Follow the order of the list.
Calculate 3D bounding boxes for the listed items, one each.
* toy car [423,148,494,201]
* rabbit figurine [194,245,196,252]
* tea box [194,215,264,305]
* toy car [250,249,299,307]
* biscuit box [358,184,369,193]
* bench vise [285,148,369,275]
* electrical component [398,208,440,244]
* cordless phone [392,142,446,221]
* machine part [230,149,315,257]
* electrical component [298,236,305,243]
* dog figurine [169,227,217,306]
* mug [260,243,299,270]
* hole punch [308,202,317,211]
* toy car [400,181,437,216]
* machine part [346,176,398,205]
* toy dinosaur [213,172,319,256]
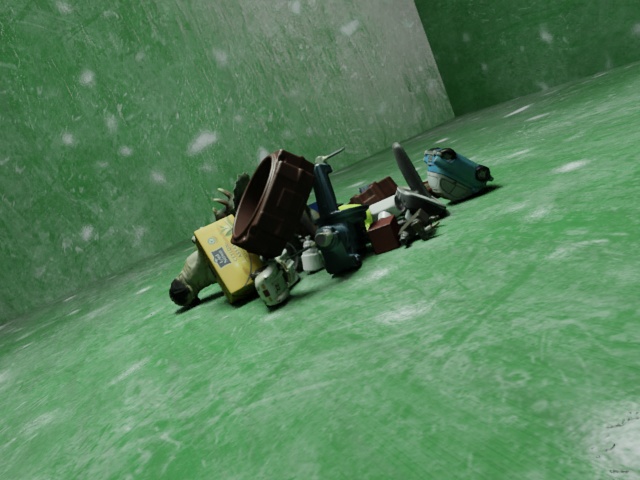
[{"bbox_3d":[0.301,-0.141,1.215,0.103,0.161,0.109,-67,20,4],"label":"toy car"},{"bbox_3d":[-0.286,0.035,1.582,0.159,0.121,0.170,10,12,32],"label":"rabbit figurine"},{"bbox_3d":[-0.192,0.041,1.167,0.098,0.170,0.068,-28,-20,-22],"label":"tea box"},{"bbox_3d":[-0.084,0.071,1.070,0.056,0.073,0.202,-24,10,15],"label":"toy car"},{"bbox_3d":[0.156,-0.128,1.602,0.063,0.059,0.203,-21,10,5],"label":"biscuit box"},{"bbox_3d":[0.024,-0.055,1.079,0.129,0.240,0.223,-20,-6,34],"label":"bench vise"},{"bbox_3d":[0.195,-0.026,1.056,0.078,0.045,0.102,-49,-1,18],"label":"electrical component"},{"bbox_3d":[0.197,-0.130,1.182,0.089,0.184,0.146,-27,10,8],"label":"cordless phone"},{"bbox_3d":[-0.099,-0.071,1.069,0.201,0.087,0.201,-4,65,69],"label":"machine part"},{"bbox_3d":[-0.003,-0.004,1.352,0.119,0.047,0.075,-19,12,29],"label":"electrical component"},{"bbox_3d":[-0.260,0.088,1.294,0.172,0.190,0.121,24,17,5],"label":"dog figurine"},{"bbox_3d":[-0.105,0.037,1.219,0.081,0.109,0.107,-28,-1,-17],"label":"mug"},{"bbox_3d":[0.006,-0.058,1.501,0.142,0.092,0.116,-22,13,-16],"label":"hole punch"},{"bbox_3d":[0.248,-0.113,1.355,0.202,0.053,0.089,-27,8,-14],"label":"toy car"},{"bbox_3d":[0.125,-0.100,1.415,0.179,0.056,0.179,-35,-4,-3],"label":"machine part"},{"bbox_3d":[-0.100,-0.065,1.262,0.405,0.192,0.131,10,59,50],"label":"toy dinosaur"}]
